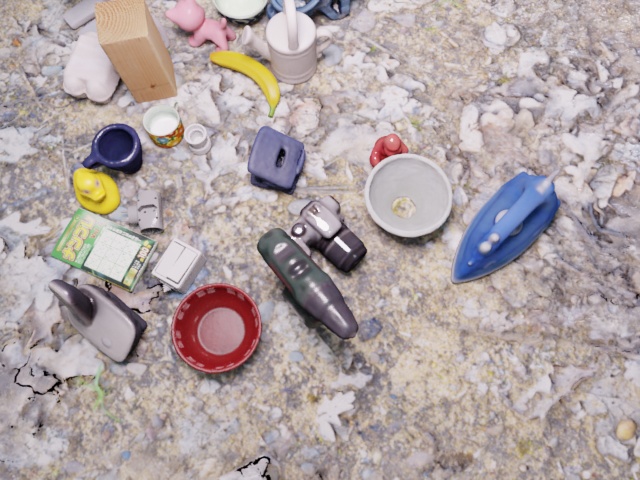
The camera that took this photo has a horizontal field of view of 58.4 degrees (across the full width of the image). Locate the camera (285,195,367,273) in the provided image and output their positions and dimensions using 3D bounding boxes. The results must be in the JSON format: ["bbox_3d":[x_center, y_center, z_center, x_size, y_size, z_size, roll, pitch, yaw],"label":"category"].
[{"bbox_3d":[0.010,0.004,1.063,0.136,0.101,0.143,44,78,12],"label":"camera"}]

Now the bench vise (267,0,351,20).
[{"bbox_3d":[-0.017,-0.541,1.163,0.207,0.220,0.121,-32,76,-9],"label":"bench vise"}]

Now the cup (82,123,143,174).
[{"bbox_3d":[-0.395,-0.160,1.116,0.118,0.095,0.091,-34,76,-9],"label":"cup"}]

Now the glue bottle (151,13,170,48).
[{"bbox_3d":[-0.361,-0.439,1.158,0.078,0.173,0.037,-33,76,-9],"label":"glue bottle"}]

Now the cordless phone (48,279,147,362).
[{"bbox_3d":[-0.388,0.133,0.982,0.147,0.185,0.094,33,76,10],"label":"cordless phone"}]

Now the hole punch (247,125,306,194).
[{"bbox_3d":[-0.082,-0.157,1.116,0.101,0.091,0.109,14,74,5],"label":"hole punch"}]

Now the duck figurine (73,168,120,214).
[{"bbox_3d":[-0.442,-0.105,1.105,0.077,0.086,0.104,-43,78,-11],"label":"duck figurine"}]

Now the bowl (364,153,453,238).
[{"bbox_3d":[0.165,-0.076,1.100,0.167,0.075,0.167,0,73,0],"label":"bowl"}]

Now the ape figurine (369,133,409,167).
[{"bbox_3d":[0.136,-0.177,1.121,0.078,0.092,0.076,-2,73,0],"label":"ape figurine"}]

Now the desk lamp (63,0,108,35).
[{"bbox_3d":[-0.452,-0.538,1.167,0.203,0.213,0.118,-41,77,-11],"label":"desk lamp"}]

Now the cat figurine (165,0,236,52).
[{"bbox_3d":[-0.248,-0.456,1.192,0.127,0.118,0.067,16,74,5],"label":"cat figurine"}]

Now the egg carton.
[{"bbox_3d":[-0.462,-0.359,1.189,0.107,0.069,0.150,12,74,4],"label":"egg carton"}]

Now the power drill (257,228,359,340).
[{"bbox_3d":[-0.017,0.088,0.982,0.076,0.208,0.229,-39,77,-10],"label":"power drill"}]

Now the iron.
[{"bbox_3d":[0.341,-0.026,1.049,0.118,0.141,0.258,42,78,12],"label":"iron"}]

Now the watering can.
[{"bbox_3d":[-0.064,-0.401,1.135,0.173,0.194,0.101,-27,75,-7],"label":"watering can"}]
